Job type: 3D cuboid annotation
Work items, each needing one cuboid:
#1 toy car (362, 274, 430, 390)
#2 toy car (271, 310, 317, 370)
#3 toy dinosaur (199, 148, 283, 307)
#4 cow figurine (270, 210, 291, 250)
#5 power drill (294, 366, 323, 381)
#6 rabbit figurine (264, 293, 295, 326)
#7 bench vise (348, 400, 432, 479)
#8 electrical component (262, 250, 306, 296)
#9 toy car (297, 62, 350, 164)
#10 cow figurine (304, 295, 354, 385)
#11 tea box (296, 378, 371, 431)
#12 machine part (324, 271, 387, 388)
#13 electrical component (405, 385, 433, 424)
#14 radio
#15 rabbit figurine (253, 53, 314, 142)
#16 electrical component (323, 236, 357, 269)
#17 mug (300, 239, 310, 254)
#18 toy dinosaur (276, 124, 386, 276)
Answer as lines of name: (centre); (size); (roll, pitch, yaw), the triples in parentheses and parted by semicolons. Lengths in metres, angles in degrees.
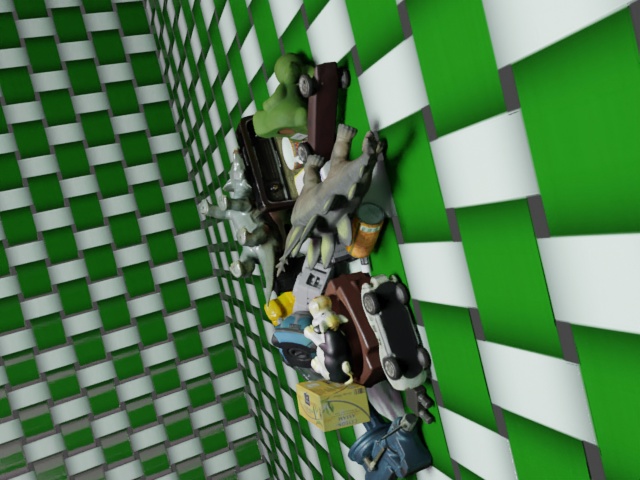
toy car: (0.130, 0.158, 0.934); (0.056, 0.073, 0.201); (145, 108, -69)
toy car: (-0.032, 0.205, 1.140); (0.161, 0.109, 0.103); (73, -152, -49)
toy dinosaur: (-0.156, -0.026, 1.302); (0.131, 0.192, 0.405); (-38, 70, 41)
cow figurine: (-0.111, -0.021, 1.439); (0.127, 0.085, 0.195); (86, 173, -57)
power drill: (0.037, 0.320, 1.274); (0.232, 0.086, 0.207); (41, 151, 11)
rabbit figurine: (-0.067, 0.233, 1.494); (0.173, 0.122, 0.162); (48, 156, 16)
bench vise: (0.113, 0.385, 1.095); (0.241, 0.129, 0.223); (52, 148, 40)
electrical component: (-0.068, 0.072, 1.328); (0.115, 0.134, 0.058); (-129, 28, -51)
toy car: (0.003, -0.227, 0.974); (0.053, 0.089, 0.201); (52, 152, 41)
cow figurine: (0.021, 0.190, 1.012); (0.098, 0.068, 0.167); (31, 137, 56)
tea box: (0.022, 0.317, 1.058); (0.169, 0.098, 0.068); (161, 101, -73)
machine part: (0.082, 0.178, 1.068); (0.200, 0.087, 0.201); (106, 145, -56)
electrical component: (0.176, 0.290, 0.986); (0.094, 0.021, 0.063); (-142, 40, -59)
radio: (-0.106, -0.182, 1.247); (0.073, 0.131, 0.229); (148, 106, -71)
rabbit figurine: (-0.063, -0.298, 1.075); (0.159, 0.121, 0.170); (164, 105, -67)
electrical component: (0.028, -0.005, 1.101); (0.048, 0.075, 0.119); (143, 113, -71)
mug: (-0.002, -0.004, 1.181); (0.109, 0.081, 0.107); (65, 153, -1)
toy dinosaur: (0.001, -0.052, 0.945); (0.471, 0.105, 0.198); (131, 159, -65)
